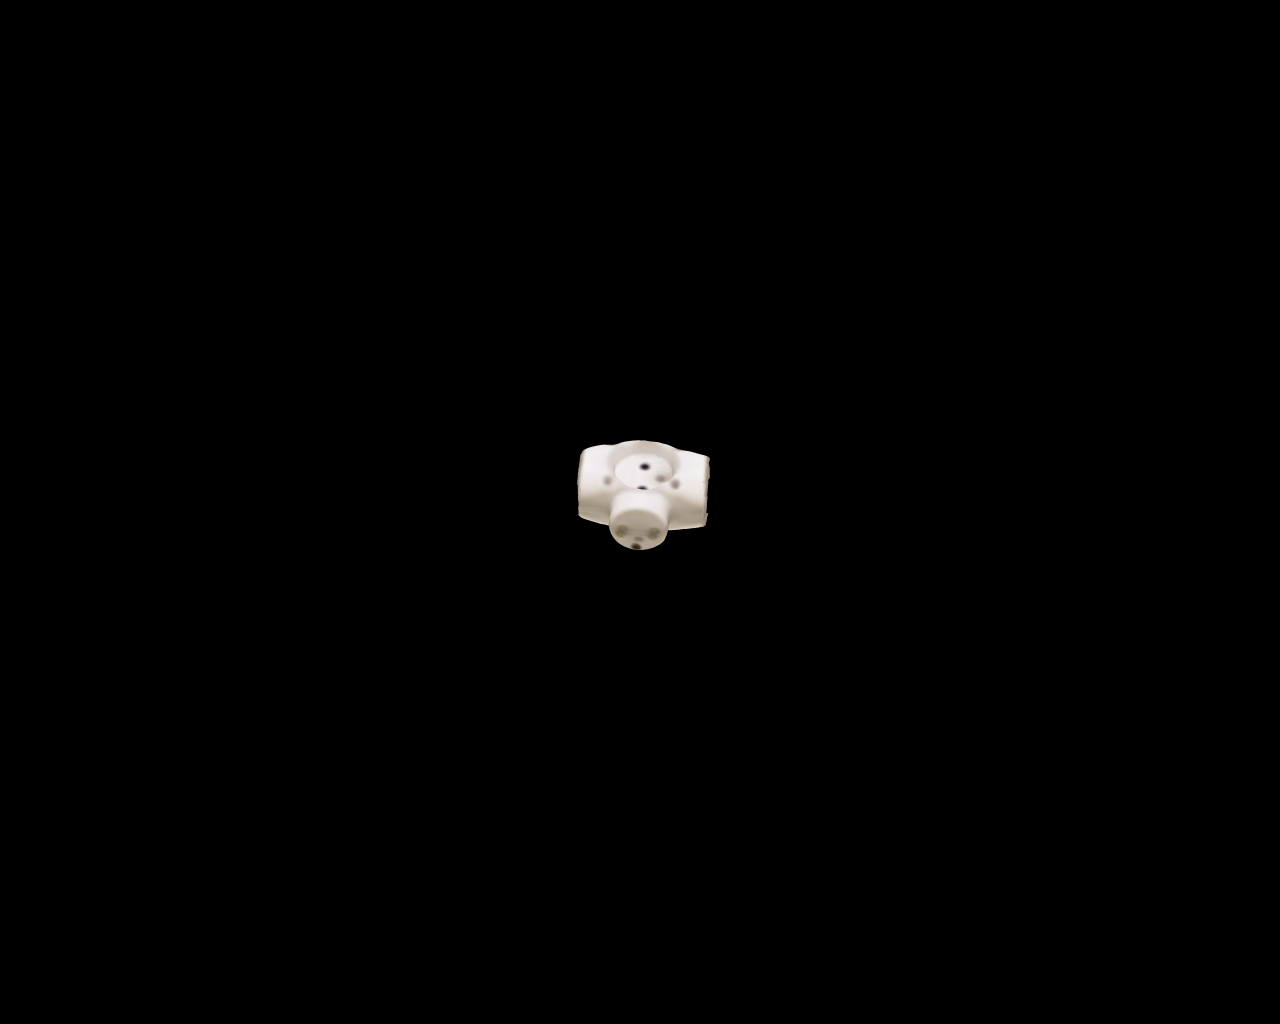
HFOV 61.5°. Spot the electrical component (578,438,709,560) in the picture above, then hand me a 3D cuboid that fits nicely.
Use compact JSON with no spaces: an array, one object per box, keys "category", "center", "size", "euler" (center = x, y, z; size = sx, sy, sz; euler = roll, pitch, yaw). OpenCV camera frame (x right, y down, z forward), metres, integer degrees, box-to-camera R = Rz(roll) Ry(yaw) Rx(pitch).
[{"category":"electrical component","center":[0.001,-0.003,0.650],"size":[0.077,0.079,0.044],"euler":[4,-43,4]}]
